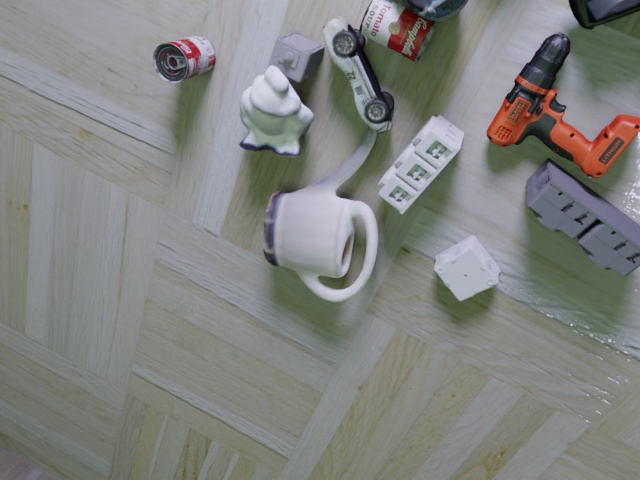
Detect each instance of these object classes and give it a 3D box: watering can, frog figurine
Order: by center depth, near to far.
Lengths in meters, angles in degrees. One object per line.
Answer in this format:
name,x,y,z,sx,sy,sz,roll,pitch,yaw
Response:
frog figurine,-0.077,-0.232,0.880,0.138,0.125,0.155,29,139,25
watering can,0.003,-0.049,0.971,0.224,0.105,0.343,9,108,16
